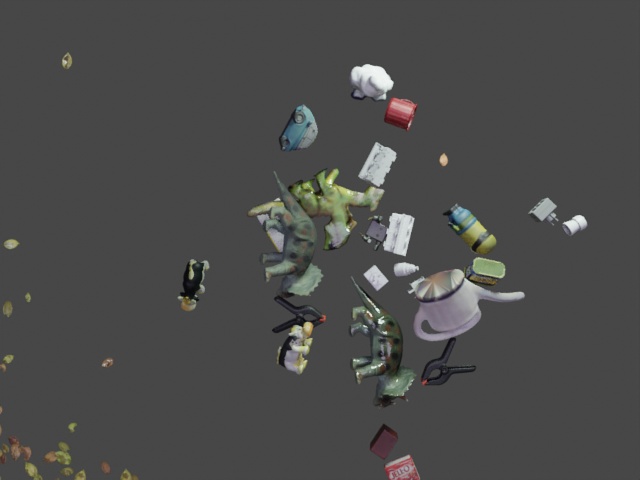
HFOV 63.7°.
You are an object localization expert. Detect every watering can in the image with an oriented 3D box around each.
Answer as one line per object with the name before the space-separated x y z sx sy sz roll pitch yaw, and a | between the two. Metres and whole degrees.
watering can | 0.426 0.177 1.539 0.347 0.106 0.220 -28 118 4

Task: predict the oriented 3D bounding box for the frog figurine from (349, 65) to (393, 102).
frog figurine | 0.158 -0.498 1.602 0.137 0.159 0.123 26 88 5

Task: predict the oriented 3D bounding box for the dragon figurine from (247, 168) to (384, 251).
dragon figurine | 0.005 -0.081 1.601 0.411 0.122 0.243 -28 91 -3
